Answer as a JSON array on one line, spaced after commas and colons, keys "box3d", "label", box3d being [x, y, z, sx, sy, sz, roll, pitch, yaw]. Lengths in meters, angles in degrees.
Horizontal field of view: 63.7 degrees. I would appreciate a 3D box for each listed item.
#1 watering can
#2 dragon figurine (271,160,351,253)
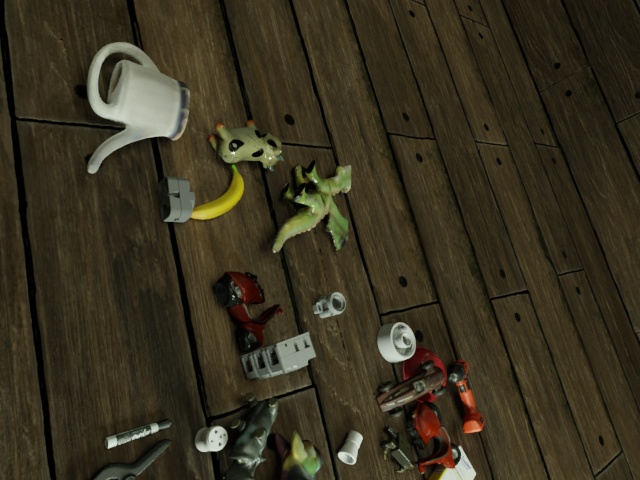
[{"box3d": [-0.398, -0.277, 1.130, 0.223, 0.102, 0.354, 14, 61, -37], "label": "watering can"}, {"box3d": [0.004, -0.070, 1.385, 0.239, 0.121, 0.420, 42, 49, -29], "label": "dragon figurine"}]
